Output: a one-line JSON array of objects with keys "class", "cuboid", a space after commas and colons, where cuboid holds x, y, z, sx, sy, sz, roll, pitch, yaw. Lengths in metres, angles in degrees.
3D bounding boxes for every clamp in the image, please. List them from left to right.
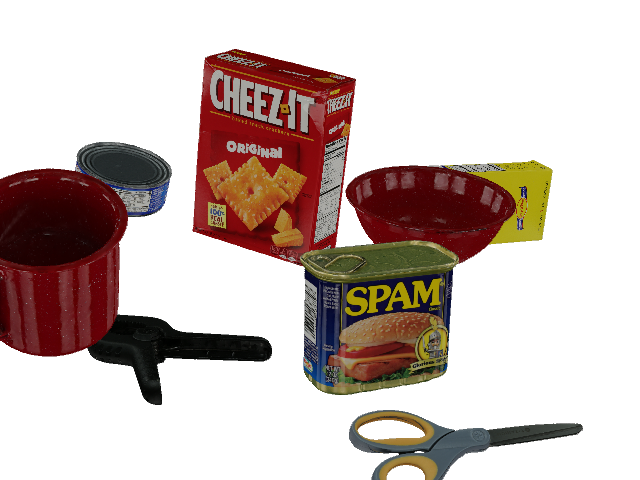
[{"class": "clamp", "cuboid": [-0.178, 0.113, 1.094, 0.210, 0.036, 0.164, 11, 18, 31]}]

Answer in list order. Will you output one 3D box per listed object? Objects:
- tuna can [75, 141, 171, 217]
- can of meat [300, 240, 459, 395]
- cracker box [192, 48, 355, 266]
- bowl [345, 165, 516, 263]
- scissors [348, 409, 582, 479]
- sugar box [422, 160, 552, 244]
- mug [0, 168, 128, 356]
[{"class": "tuna can", "cuboid": [-0.180, -0.055, 0.966, 0.086, 0.034, 0.086, 13, 27, -7]}, {"class": "can of meat", "cuboid": [0.038, 0.050, 0.709, 0.102, 0.084, 0.057, -5, 18, -22]}, {"class": "cracker box", "cuboid": [-0.057, -0.093, 1.211, 0.164, 0.214, 0.072, 18, 26, 25]}, {"class": "bowl", "cuboid": [0.103, -0.018, 1.021, 0.162, 0.055, 0.162, 2, 24, -1]}, {"class": "scissors", "cuboid": [0.123, 0.179, 0.880, 0.201, 0.016, 0.096, 6, 43, -2]}, {"class": "sugar box", "cuboid": [0.185, -0.042, 1.254, 0.176, 0.093, 0.048, -6, 21, -26]}, {"class": "mug", "cuboid": [-0.171, 0.022, 0.642, 0.093, 0.081, 0.117, 28, 45, 21]}]
